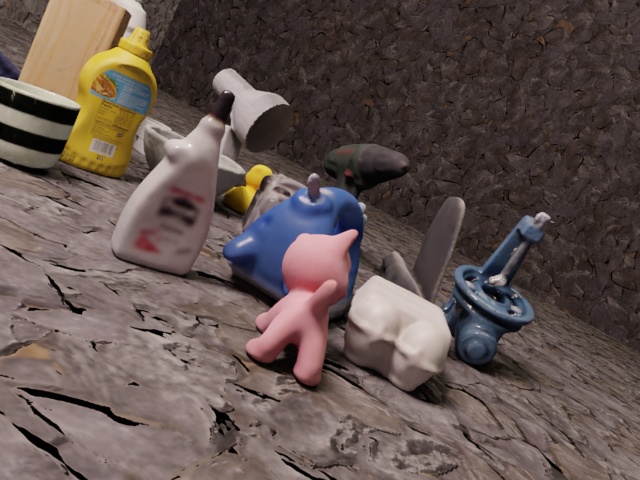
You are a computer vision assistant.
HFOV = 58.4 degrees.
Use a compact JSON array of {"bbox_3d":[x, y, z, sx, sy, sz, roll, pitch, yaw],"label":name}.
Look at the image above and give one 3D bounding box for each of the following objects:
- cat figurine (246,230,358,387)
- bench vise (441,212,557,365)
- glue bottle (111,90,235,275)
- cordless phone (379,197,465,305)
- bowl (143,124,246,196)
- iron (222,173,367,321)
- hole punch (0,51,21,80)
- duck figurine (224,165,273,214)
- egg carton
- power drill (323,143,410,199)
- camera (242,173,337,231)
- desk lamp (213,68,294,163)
[{"bbox_3d":[-0.006,0.041,0.483,0.067,0.118,0.127,26,9,-8],"label":"cat figurine"},{"bbox_3d":[0.239,0.049,0.816,0.122,0.220,0.207,25,9,-16],"label":"bench vise"},{"bbox_3d":[-0.119,-0.055,0.514,0.078,0.173,0.037,20,12,-39],"label":"glue bottle"},{"bbox_3d":[0.132,0.030,0.725,0.094,0.185,0.147,26,9,-6],"label":"cordless phone"},{"bbox_3d":[-0.204,-0.110,0.888,0.167,0.075,0.167,27,9,-4],"label":"bowl"},{"bbox_3d":[0.006,0.002,0.655,0.118,0.141,0.259,30,10,19],"label":"iron"},{"bbox_3d":[-0.501,-0.267,0.854,0.108,0.091,0.101,32,10,27],"label":"hole punch"},{"bbox_3d":[-0.116,-0.090,0.991,0.077,0.086,0.105,29,9,13],"label":"duck figurine"},{"bbox_3d":[0.077,0.092,0.588,0.107,0.069,0.150,28,9,2],"label":"egg carton"},{"bbox_3d":[0.049,-0.070,0.972,0.076,0.208,0.229,22,10,-28],"label":"power drill"},{"bbox_3d":[-0.034,-0.029,0.843,0.137,0.101,0.143,25,9,-17],"label":"camera"},{"bbox_3d":[-0.180,-0.225,1.155,0.202,0.213,0.118,31,10,23],"label":"desk lamp"}]
